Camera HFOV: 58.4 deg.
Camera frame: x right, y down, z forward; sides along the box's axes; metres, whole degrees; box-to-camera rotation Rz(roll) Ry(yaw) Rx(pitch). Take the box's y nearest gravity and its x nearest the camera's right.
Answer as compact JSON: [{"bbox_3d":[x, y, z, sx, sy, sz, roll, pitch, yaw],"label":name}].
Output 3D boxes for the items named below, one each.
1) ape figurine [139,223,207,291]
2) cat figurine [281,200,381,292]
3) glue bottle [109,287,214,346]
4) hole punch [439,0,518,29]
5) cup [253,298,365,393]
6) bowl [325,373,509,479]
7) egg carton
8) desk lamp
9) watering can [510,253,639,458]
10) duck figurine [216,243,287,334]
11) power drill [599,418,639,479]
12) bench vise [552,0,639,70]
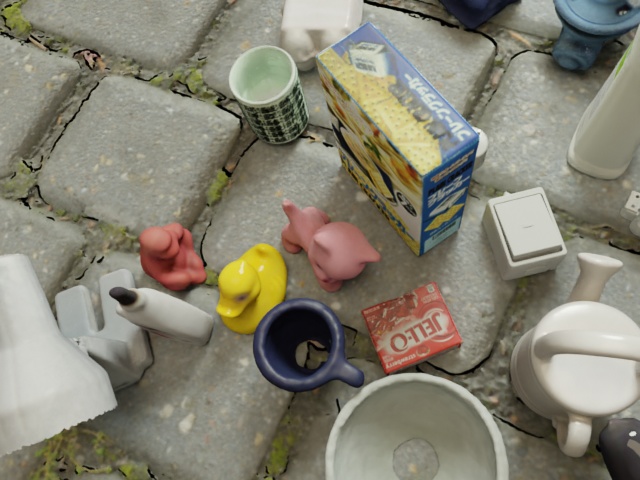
[{"bbox_3d":[-0.175,0.014,0.654,0.076,0.092,0.078,9,72,12],"label":"ape figurine"},{"bbox_3d":[0.006,0.002,0.617,0.067,0.118,0.127,-44,70,-8],"label":"cat figurine"},{"bbox_3d":[-0.171,0.073,0.589,0.078,0.173,0.037,8,72,11],"label":"glue bottle"},{"bbox_3d":[0.202,-0.347,0.726,0.101,0.091,0.108,-35,69,-4],"label":"hole punch"},{"bbox_3d":[-0.003,0.120,0.590,0.117,0.095,0.092,27,77,16],"label":"cup"},{"bbox_3d":[0.091,0.216,0.552,0.167,0.075,0.167,-3,70,8],"label":"bowl"},{"bbox_3d":[0.003,-0.293,0.748,0.107,0.069,0.150,2,71,9],"label":"egg carton"},{"bbox_3d":[-0.260,0.109,0.567,0.118,0.214,0.203,-21,69,1],"label":"desk lamp"},{"bbox_3d":[0.234,0.098,0.509,0.101,0.194,0.173,-11,69,5],"label":"watering can"},{"bbox_3d":[-0.081,0.047,0.631,0.077,0.086,0.105,21,75,15],"label":"duck figurine"},{"bbox_3d":[0.274,0.246,0.444,0.075,0.209,0.229,-33,69,-4],"label":"power drill"},{"bbox_3d":[0.328,-0.327,0.632,0.121,0.220,0.207,11,73,12],"label":"bench vise"}]
